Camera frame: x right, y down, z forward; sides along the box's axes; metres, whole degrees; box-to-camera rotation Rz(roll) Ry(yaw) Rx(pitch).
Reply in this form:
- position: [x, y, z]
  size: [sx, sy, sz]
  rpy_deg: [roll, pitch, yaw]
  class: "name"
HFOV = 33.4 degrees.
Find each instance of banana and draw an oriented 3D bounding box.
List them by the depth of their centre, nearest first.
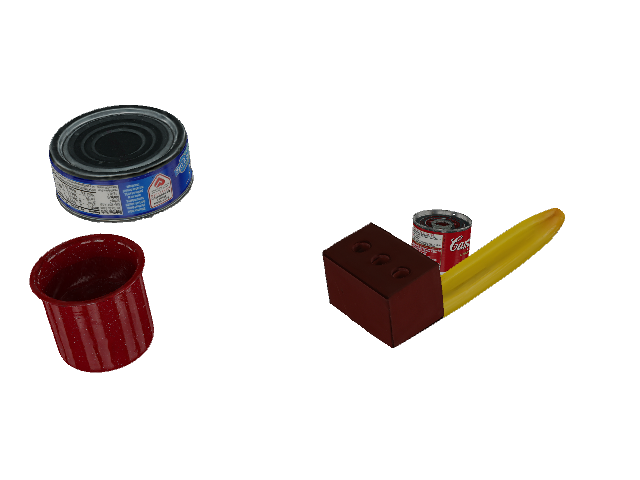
- position: [0.149, 0.034, 1.025]
  size: [0.198, 0.037, 0.069]
  rpy_deg: [-35, -1, 0]
  class: "banana"

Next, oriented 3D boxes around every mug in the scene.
- position: [-0.189, 0.048, 0.887]
  size: [0.093, 0.081, 0.117]
  rpy_deg: [-21, 39, -19]
  class: "mug"

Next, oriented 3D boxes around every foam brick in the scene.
- position: [0.047, 0.033, 0.799]
  size: [0.052, 0.051, 0.078]
  rpy_deg: [-30, 42, -27]
  class: "foam brick"

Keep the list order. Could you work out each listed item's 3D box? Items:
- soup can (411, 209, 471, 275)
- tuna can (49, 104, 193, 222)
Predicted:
- position: [0.137, 0.023, 1.235]
  size: [0.068, 0.102, 0.068]
  rpy_deg: [2, 21, -1]
  class: "soup can"
- position: [-0.123, -0.049, 0.658]
  size: [0.086, 0.034, 0.086]
  rpy_deg: [-2, 37, 1]
  class: "tuna can"
